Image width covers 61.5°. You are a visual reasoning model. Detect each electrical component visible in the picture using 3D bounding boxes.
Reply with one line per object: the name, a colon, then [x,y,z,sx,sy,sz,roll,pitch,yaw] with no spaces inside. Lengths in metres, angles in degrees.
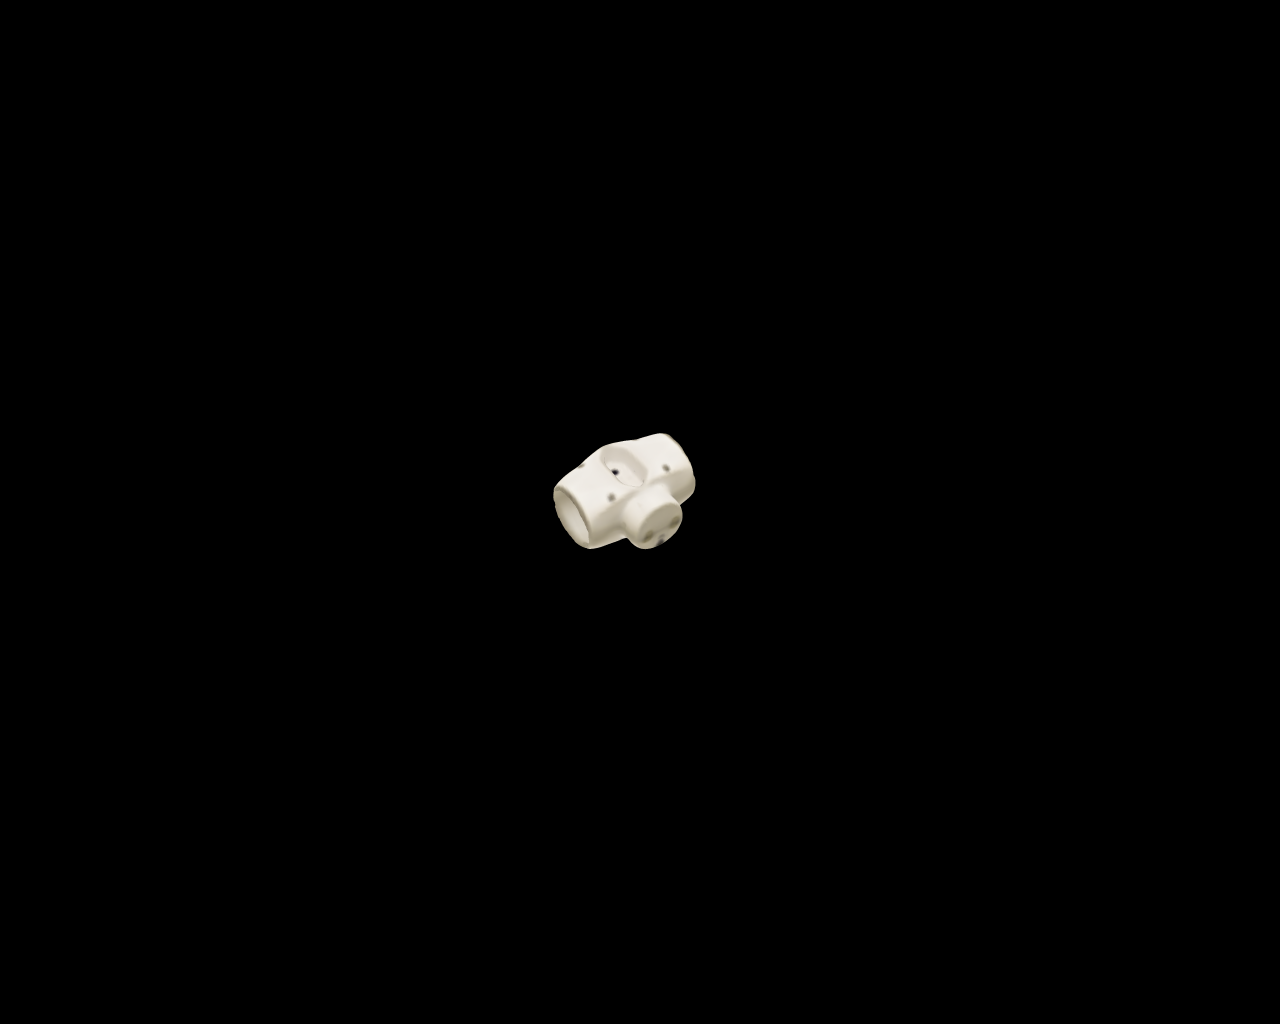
electrical component: [0.001,-0.003,0.650,0.077,0.043,0.079,-27,53,-22]
